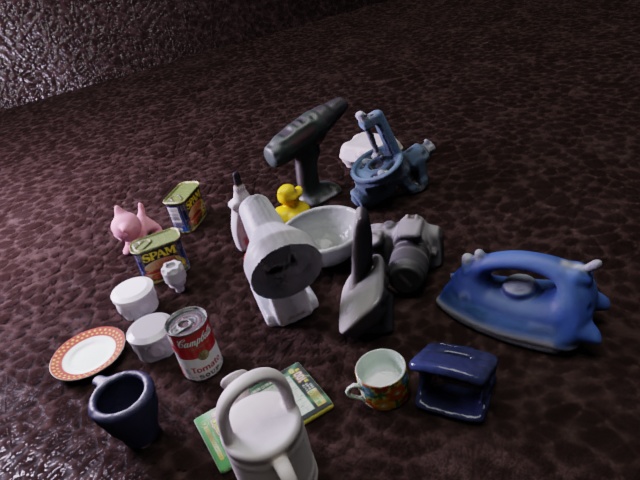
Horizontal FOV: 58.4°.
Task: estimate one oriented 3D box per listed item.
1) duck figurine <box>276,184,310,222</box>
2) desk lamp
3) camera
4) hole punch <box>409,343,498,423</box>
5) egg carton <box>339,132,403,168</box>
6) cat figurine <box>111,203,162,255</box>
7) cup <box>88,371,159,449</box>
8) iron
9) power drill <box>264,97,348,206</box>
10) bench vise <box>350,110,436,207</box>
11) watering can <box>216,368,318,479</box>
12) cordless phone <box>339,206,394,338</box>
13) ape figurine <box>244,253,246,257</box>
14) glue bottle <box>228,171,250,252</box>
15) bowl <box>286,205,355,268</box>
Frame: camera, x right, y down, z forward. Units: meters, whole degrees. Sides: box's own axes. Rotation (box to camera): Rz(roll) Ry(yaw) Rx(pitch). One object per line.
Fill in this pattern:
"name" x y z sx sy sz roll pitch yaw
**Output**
"duck figurine" -0.072 -0.080 1.262 0.105 0.086 0.077 -34 39 -31
"desk lamp" -0.074 0.041 0.958 0.118 0.214 0.202 -20 34 -13
"camera" 0.144 0.024 1.021 0.143 0.101 0.137 0 34 17
"hole punch" 0.182 0.177 0.782 0.108 0.091 0.101 7 37 27
"egg carton" 0.126 -0.218 1.428 0.149 0.069 0.107 15 41 35
"cat figurine" -0.413 -0.032 1.266 0.067 0.118 0.128 -2 34 15
"cup" -0.277 0.245 0.818 0.117 0.095 0.092 16 42 36
"iron" 0.294 0.070 0.865 0.257 0.142 0.119 9 38 29
"power drill" -0.015 -0.193 1.305 0.230 0.209 0.075 -31 37 -27
"bench vise" 0.146 -0.196 1.248 0.208 0.220 0.121 -33 38 -30
"watering can" -0.073 0.228 0.688 0.172 0.194 0.101 18 43 37
"cordless phone" 0.066 0.052 0.924 0.094 0.185 0.147 -7 33 7
"ape figurine" -0.109 0.022 1.112 0.077 0.092 0.076 11 39 31
"glue bottle" -0.155 -0.063 1.180 0.078 0.173 0.037 -28 36 -24
"bowl" 0.010 0.004 1.118 0.167 0.075 0.167 -8 33 5
